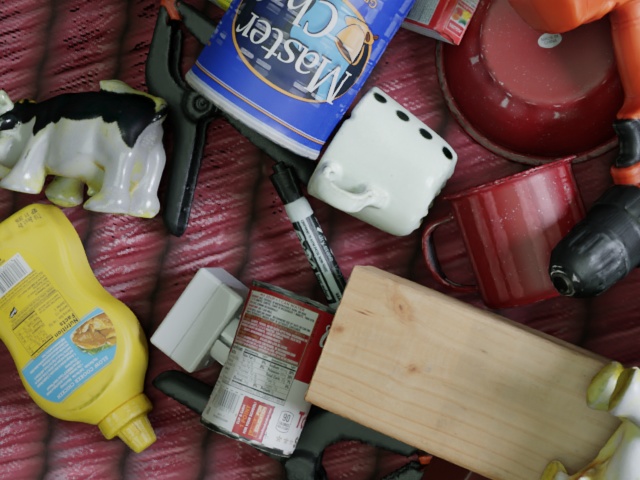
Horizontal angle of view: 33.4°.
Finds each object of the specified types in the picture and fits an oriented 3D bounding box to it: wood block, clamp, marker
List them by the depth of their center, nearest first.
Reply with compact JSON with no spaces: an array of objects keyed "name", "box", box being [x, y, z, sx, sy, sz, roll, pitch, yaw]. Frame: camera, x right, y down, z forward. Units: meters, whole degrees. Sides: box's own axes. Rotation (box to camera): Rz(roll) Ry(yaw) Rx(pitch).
[{"name":"wood block","box":[0.107,0.094,0.666,0.206,0.090,0.090,21,93,10]},{"name":"marker","box":[-0.005,0.001,0.751,0.020,0.020,0.121,-23,99,11]},{"name":"clamp","box":[-0.016,0.174,0.755,0.210,0.036,0.164,-1,90,9]},{"name":"clamp","box":[-0.070,-0.095,0.773,0.120,0.039,0.171,-10,93,5]}]

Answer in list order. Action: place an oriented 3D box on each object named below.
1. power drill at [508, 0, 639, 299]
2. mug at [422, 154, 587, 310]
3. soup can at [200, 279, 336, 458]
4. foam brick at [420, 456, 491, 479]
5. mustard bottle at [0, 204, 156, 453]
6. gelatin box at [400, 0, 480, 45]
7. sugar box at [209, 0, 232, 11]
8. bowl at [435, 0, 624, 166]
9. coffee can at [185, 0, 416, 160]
[{"name":"power drill","box":[0.180,-0.079,0.642,0.184,0.057,0.187,-36,113,-28]},{"name":"mug","box":[0.125,0.000,0.704,0.117,0.093,0.081,-17,90,17]},{"name":"soup can","box":[-0.032,0.085,0.714,0.068,0.068,0.102,20,84,12]},{"name":"foam brick","box":[0.110,0.173,0.706,0.078,0.053,0.051,25,96,-17]},{"name":"mustard bottle","box":[-0.182,0.073,0.782,0.096,0.058,0.192,-38,81,9]},{"name":"gelatin box","box":[0.074,-0.179,0.727,0.089,0.030,0.073,30,96,47]},{"name":"sugar box","box":[-0.018,-0.239,0.761,0.093,0.048,0.176,33,92,9]},{"name":"bowl","box":[0.155,-0.131,0.716,0.162,0.055,0.162,0,89,13]},{"name":"coffee can","box":[-0.008,-0.137,0.690,0.103,0.102,0.140,35,100,11]}]
